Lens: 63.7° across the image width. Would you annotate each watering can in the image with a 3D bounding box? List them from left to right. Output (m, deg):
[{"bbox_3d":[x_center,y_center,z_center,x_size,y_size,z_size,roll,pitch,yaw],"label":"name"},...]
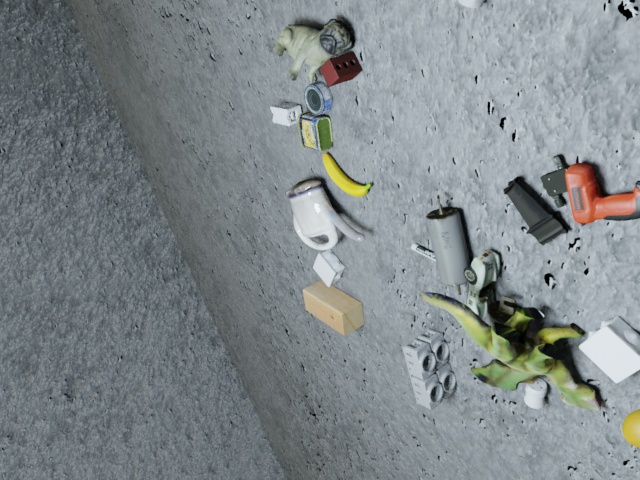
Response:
[{"bbox_3d":[0.005,-0.077,1.534,0.346,0.105,0.223,-7,105,59],"label":"watering can"}]

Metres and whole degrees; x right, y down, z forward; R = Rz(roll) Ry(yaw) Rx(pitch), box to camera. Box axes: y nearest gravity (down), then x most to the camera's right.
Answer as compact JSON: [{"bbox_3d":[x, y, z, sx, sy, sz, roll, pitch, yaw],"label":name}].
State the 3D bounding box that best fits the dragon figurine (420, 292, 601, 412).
[{"bbox_3d":[0.389,0.246,1.084,0.412,0.125,0.237,21,134,14],"label":"dragon figurine"}]
